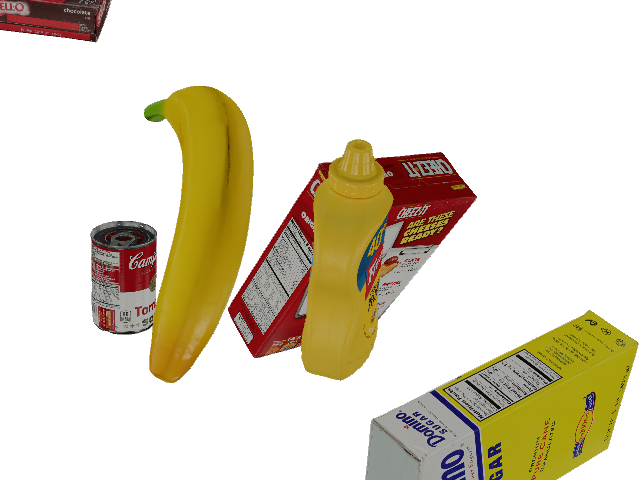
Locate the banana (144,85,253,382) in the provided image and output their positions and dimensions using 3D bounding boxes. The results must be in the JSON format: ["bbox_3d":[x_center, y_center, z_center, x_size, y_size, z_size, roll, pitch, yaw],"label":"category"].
[{"bbox_3d":[-0.062,-0.020,0.553,0.037,0.198,0.070,22,-50,-28],"label":"banana"}]

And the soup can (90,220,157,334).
[{"bbox_3d":[-0.206,0.039,1.117,0.068,0.102,0.068,3,23,-2],"label":"soup can"}]

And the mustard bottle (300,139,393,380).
[{"bbox_3d":[0.021,0.008,0.820,0.058,0.192,0.096,14,37,13],"label":"mustard bottle"}]

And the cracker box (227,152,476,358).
[{"bbox_3d":[0.026,0.013,1.031,0.163,0.072,0.214,-9,-35,-41],"label":"cracker box"}]

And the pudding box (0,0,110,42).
[{"bbox_3d":[-0.228,-0.216,0.921,0.090,0.039,0.113,7,35,-5],"label":"pudding box"}]

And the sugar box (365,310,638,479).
[{"bbox_3d":[0.106,0.114,0.623,0.175,0.093,0.048,-23,42,-33],"label":"sugar box"}]
